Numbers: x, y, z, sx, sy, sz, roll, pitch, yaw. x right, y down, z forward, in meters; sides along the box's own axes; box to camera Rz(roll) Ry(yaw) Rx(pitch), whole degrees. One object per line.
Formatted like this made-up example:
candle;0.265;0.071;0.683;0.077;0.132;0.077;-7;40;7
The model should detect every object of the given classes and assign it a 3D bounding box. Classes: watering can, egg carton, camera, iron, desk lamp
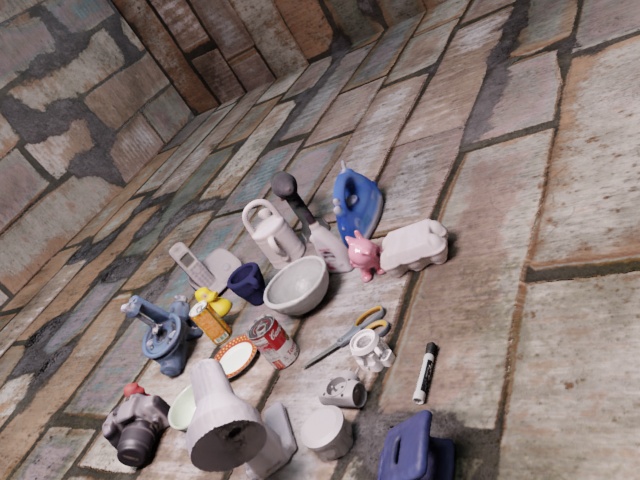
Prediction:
watering can;-0.133;-0.025;1.512;0.101;0.194;0.172;-41;28;-13
egg carton;0.199;0.017;1.209;0.150;0.069;0.107;-21;30;25
camera;-0.399;0.405;1.211;0.143;0.101;0.136;-27;28;15
iron;0.073;-0.090;1.444;0.118;0.142;0.258;-21;30;25
desk lamp;-0.139;0.307;0.954;0.118;0.214;0.202;-34;27;0

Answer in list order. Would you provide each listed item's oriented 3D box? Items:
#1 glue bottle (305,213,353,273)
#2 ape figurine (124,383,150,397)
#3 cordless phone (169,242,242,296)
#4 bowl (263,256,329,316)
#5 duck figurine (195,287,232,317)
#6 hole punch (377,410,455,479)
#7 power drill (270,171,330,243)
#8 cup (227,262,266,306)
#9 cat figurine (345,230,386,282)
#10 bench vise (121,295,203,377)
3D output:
glue bottle;0.012;0.005;1.323;0.078;0.173;0.037;-10;36;39
ape figurine;-0.408;0.361;1.301;0.076;0.092;0.077;-38;27;-7
cordless phone;-0.320;0.059;1.593;0.093;0.185;0.148;1;44;49
bowl;-0.042;0.117;1.309;0.167;0.075;0.167;-26;28;16
duck figurine;-0.295;0.162;1.507;0.104;0.086;0.077;-15;33;33
hole punch;0.125;0.306;0.797;0.101;0.091;0.109;-19;31;28
power drill;-0.061;-0.098;1.534;0.075;0.209;0.229;-36;27;-3
cup;-0.164;0.119;1.421;0.092;0.095;0.117;-45;29;-19
cat figurine;0.095;0.025;1.259;0.067;0.118;0.127;-27;28;14
bench vise;-0.396;0.201;1.408;0.121;0.220;0.207;-30;27;8
